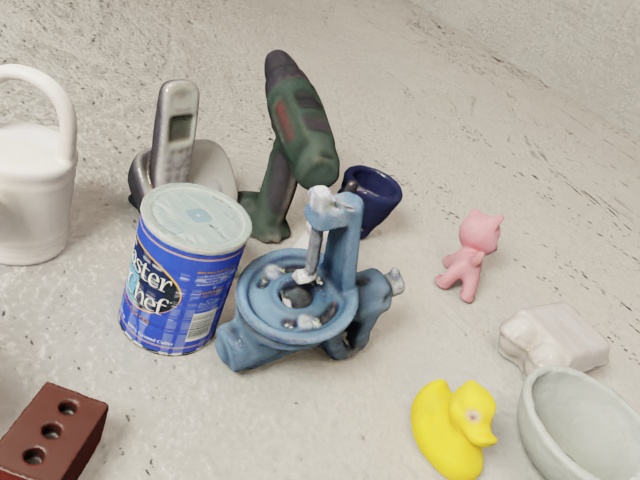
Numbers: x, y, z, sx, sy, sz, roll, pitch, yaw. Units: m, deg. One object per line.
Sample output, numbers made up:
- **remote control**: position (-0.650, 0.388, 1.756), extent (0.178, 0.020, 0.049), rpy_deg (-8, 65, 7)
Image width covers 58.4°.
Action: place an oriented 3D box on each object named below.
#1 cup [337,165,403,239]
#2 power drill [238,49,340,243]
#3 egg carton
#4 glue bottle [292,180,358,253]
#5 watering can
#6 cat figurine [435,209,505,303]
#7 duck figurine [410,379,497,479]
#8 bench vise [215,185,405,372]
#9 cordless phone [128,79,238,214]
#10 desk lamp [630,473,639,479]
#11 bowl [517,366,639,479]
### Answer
- **cup**: position (0.055, -0.046, 0.837), extent (0.091, 0.095, 0.118), rpy_deg (42, 37, 26)
- **power drill**: position (-0.053, -0.113, 0.758), extent (0.076, 0.208, 0.229), rpy_deg (2, 39, -31)
- **egg carton**: position (0.311, 0.138, 0.762), extent (0.151, 0.069, 0.107), rpy_deg (-4, 42, -37)
- **glue bottle**: position (0.006, 0.002, 0.664), extent (0.078, 0.173, 0.037), rpy_deg (0, 40, -33)
- **watering can**: position (-0.291, -0.073, 0.559), extent (0.101, 0.194, 0.172), rpy_deg (6, 37, -26)
- **cat figurine**: position (0.230, 0.011, 0.847), extent (0.067, 0.117, 0.128), rpy_deg (27, 33, 4)
- **duck figurine**: position (0.143, 0.178, 0.582), extent (0.078, 0.086, 0.104), rpy_deg (7, 36, -24)
- **bench vise**: position (0.006, 0.030, 0.581), extent (0.121, 0.219, 0.208), rpy_deg (39, 36, 22)
- **cordless phone**: position (-0.156, -0.110, 0.708), extent (0.094, 0.185, 0.148), rpy_deg (37, 35, 19)
- **desk lamp**: position (0.227, 0.286, 0.365), extent (0.118, 0.213, 0.202), rpy_deg (-3, 42, -36)
- **bowl**: position (0.278, 0.222, 0.618), extent (0.168, 0.074, 0.167), rpy_deg (17, 33, -11)
